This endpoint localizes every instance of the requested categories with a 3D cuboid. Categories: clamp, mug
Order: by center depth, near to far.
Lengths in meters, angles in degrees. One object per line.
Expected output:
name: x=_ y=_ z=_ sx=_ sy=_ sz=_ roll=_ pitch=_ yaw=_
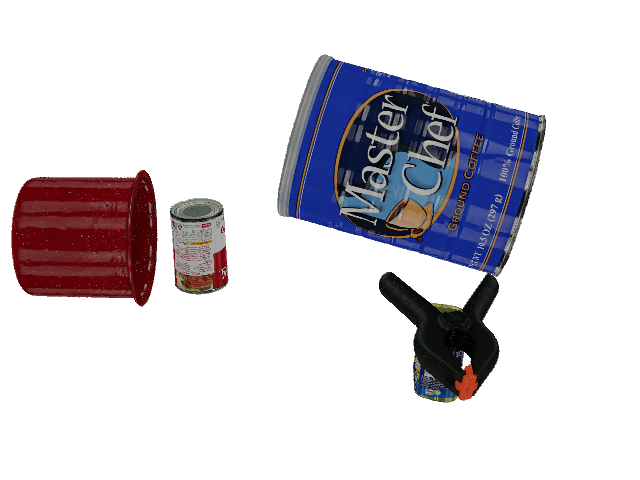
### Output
mug: x=-0.160 y=-0.003 z=0.741 sx=0.081 sy=0.093 sz=0.117 roll=1 pitch=2 yaw=2
clamp: x=0.133 y=0.082 z=1.017 sx=0.120 sy=0.039 sz=0.171 roll=-9 pitch=39 yaw=-10

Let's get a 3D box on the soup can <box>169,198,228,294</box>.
soup can: x=-0.151 y=0.006 z=1.327 sx=0.068 sy=0.102 sz=0.068 roll=-1 pitch=25 yaw=0

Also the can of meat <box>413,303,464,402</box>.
can of meat: x=0.141 y=0.133 z=1.270 sx=0.057 sy=0.084 sz=0.102 roll=7 pitch=19 yaw=2

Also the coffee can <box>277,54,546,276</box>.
coffee can: x=0.055 y=-0.046 z=0.654 sx=0.140 sy=0.103 sz=0.103 roll=16 pitch=1 yaw=4
